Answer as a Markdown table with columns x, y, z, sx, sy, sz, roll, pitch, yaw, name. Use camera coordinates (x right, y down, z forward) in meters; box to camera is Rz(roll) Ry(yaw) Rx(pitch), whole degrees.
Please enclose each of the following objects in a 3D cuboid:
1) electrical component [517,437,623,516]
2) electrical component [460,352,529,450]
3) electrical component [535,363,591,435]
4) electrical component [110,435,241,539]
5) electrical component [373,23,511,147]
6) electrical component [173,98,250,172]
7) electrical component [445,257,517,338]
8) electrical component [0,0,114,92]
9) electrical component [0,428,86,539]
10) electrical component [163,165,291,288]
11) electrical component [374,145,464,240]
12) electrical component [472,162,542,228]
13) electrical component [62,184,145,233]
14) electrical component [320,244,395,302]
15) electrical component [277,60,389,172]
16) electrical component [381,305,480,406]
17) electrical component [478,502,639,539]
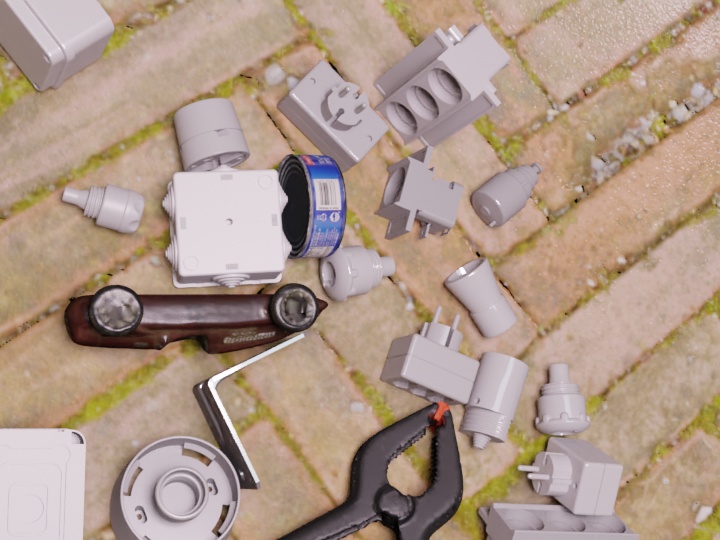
| x | y | z | sx | sy | sz | roll | pitch | yaw | name |
| --- | --- | --- | --- | --- | --- | --- | --- | --- | --- |
| 0.175 | 0.177 | 0.932 | 0.077 | 0.066 | 0.047 | 8 | 99 | -20 | electrical component |
| 0.115 | 0.117 | 0.937 | 0.043 | 0.043 | 0.081 | 25 | 72 | -16 | electrical component |
| 0.180 | 0.116 | 0.965 | 0.048 | 0.048 | 0.062 | 6 | 72 | -21 | electrical component |
| -0.140 | 0.178 | 0.824 | 0.099 | 0.064 | 0.099 | 7 | 65 | -15 | electrical component |
| 0.072 | -0.160 | 0.928 | 0.078 | 0.121 | 0.063 | 49 | 64 | -7 | electrical component |
| -0.122 | -0.109 | 0.877 | 0.055 | 0.055 | 0.047 | -13 | 82 | -24 | electrical component |
| 0.110 | 0.027 | 0.954 | 0.044 | 0.044 | 0.065 | -37 | 100 | -24 | electrical component |
| -0.252 | -0.203 | 0.828 | 0.057 | 0.078 | 0.113 | -40 | 97 | -26 | electrical component |
| -0.241 | 0.171 | 0.775 | 0.078 | 0.057 | 0.113 | 3 | 79 | -22 | electrical component |
| -0.107 | -0.034 | 0.864 | 0.100 | 0.048 | 0.099 | -3 | 81 | -13 | electrical component |
| 0.054 | -0.063 | 0.947 | 0.064 | 0.042 | 0.081 | 22 | 74 | -21 | electrical component |
| 0.137 | -0.073 | 0.983 | 0.078 | 0.040 | 0.040 | -39 | 96 | -24 | electrical component |
| -0.202 | -0.051 | 0.844 | 0.061 | 0.035 | 0.035 | 16 | 75 | -16 | electrical component |
| 0.000 | 0.000 | 0.913 | 0.062 | 0.048 | 0.048 | -8 | 83 | -32 | electrical component |
| -0.016 | -0.135 | 0.912 | 0.083 | 0.076 | 0.047 | 44 | 68 | -9 | electrical component |
| 0.066 | 0.069 | 0.924 | 0.066 | 0.047 | 0.076 | 25 | 72 | -16 | electrical component |
| 0.168 | 0.240 | 0.922 | 0.121 | 0.078 | 0.063 | 7 | 107 | -21 | electrical component |
